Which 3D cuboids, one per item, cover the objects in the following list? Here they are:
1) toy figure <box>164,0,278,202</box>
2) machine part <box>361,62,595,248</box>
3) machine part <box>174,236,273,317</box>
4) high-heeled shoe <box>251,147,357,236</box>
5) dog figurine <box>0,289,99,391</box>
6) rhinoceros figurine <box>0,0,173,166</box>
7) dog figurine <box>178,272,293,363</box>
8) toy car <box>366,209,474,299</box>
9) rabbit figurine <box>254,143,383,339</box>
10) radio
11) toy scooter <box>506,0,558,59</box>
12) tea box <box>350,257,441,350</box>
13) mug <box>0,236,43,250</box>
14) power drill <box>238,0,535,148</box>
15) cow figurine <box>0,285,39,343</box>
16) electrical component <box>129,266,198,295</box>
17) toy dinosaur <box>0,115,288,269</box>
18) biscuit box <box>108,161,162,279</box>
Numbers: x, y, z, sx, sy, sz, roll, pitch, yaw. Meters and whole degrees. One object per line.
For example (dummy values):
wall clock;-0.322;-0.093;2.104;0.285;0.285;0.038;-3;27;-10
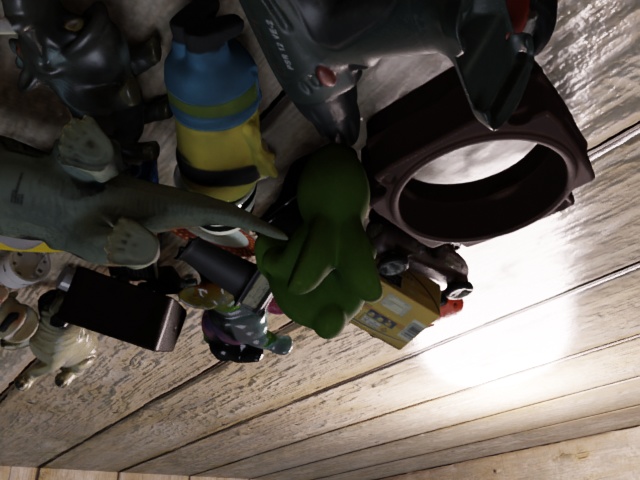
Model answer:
toy figure;-0.094;-0.112;0.474;0.089;0.082;0.180;-14;143;-7
machine part;0.160;-0.077;0.561;0.201;0.087;0.200;-24;143;33
machine part;-0.117;0.040;0.689;0.139;0.039;0.084;28;111;-9
high-heeled shoe;-0.007;-0.030;0.670;0.145;0.086;0.248;-37;164;-2
dog figurine;-0.403;0.149;0.890;0.190;0.121;0.172;-39;170;21
rhinoceros figurine;-0.192;-0.140;0.446;0.112;0.073;0.190;8;154;8
dog figurine;-0.147;0.098;0.810;0.192;0.108;0.219;-18;141;28
toy car;0.140;0.017;0.710;0.202;0.089;0.053;21;137;-35
rabbit figurine;-0.001;-0.002;0.508;0.121;0.159;0.170;3;125;-7
radio;-0.264;0.103;0.748;0.131;0.073;0.229;19;165;-5
toy scooter;0.108;-0.199;0.367;0.135;0.075;0.183;0;146;-4
tea box;0.071;0.068;0.743;0.169;0.068;0.098;33;127;-10
mug;-0.304;-0.056;0.574;0.107;0.081;0.109;-25;124;15
power drill;0.044;-0.138;0.398;0.208;0.086;0.231;25;162;40
cow figurine;-0.488;0.083;0.748;0.127;0.085;0.194;-1;143;50
electrical component;-0.236;0.060;0.813;0.094;0.021;0.063;-3;148;2
toy dinosaur;-0.243;-0.046;0.461;0.405;0.131;0.192;20;179;-19
biscuit box;-0.224;-0.026;0.637;0.063;0.059;0.202;5;148;-12
